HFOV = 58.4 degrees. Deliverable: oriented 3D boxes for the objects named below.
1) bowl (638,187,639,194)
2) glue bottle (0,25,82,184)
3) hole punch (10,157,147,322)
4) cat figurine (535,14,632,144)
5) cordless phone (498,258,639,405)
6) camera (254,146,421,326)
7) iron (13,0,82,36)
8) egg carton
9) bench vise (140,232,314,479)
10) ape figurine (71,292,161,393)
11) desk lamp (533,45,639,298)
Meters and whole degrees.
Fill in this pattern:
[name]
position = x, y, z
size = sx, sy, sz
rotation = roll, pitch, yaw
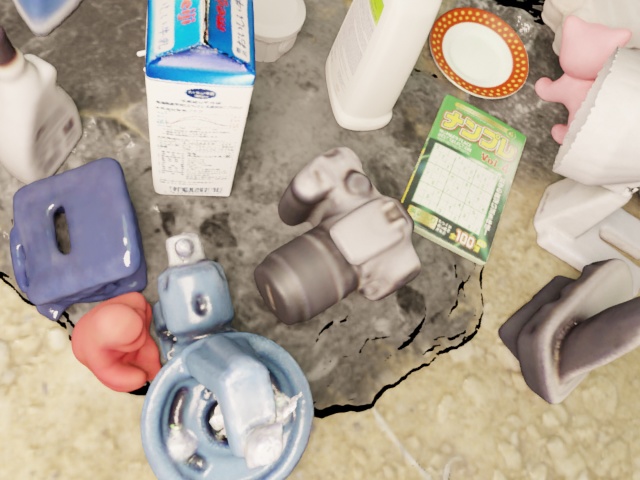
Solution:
[bowl]
position = 0.434, -0.057, 0.666
size = 0.168, 0.074, 0.167
rotation = 5, 69, -13
[glue bottle]
position = -0.232, -0.109, 0.452
size = 0.037, 0.173, 0.078
rotation = 29, 66, -3
[hole punch]
position = -0.198, -0.001, 0.466
size = 0.101, 0.091, 0.108
rotation = -12, 74, -19
[cat figurine]
position = 0.311, -0.189, 0.658
size = 0.067, 0.117, 0.128
rotation = -11, 74, -18
[cordless phone]
position = 0.263, 0.069, 0.513
size = 0.148, 0.185, 0.094
rotation = -39, 84, -24
[camera]
position = 0.005, 0.002, 0.515
size = 0.137, 0.100, 0.143
rotation = -30, 80, -23
[iron]
position = -0.264, -0.345, 0.547
size = 0.119, 0.141, 0.258
rotation = 2, 70, -14
[egg carton]
position = 0.362, -0.286, 0.734
size = 0.150, 0.069, 0.107
rotation = -6, 72, -17
[bench vise]
position = -0.080, 0.091, 0.394
size = 0.122, 0.219, 0.207
rotation = -32, 81, -23
[ape figurine]
position = -0.157, 0.075, 0.449
size = 0.076, 0.092, 0.078
rotation = 21, 66, -7
[desk lamp]
position = 0.302, -0.060, 0.556
size = 0.203, 0.213, 0.118
rotation = 32, 66, -2
